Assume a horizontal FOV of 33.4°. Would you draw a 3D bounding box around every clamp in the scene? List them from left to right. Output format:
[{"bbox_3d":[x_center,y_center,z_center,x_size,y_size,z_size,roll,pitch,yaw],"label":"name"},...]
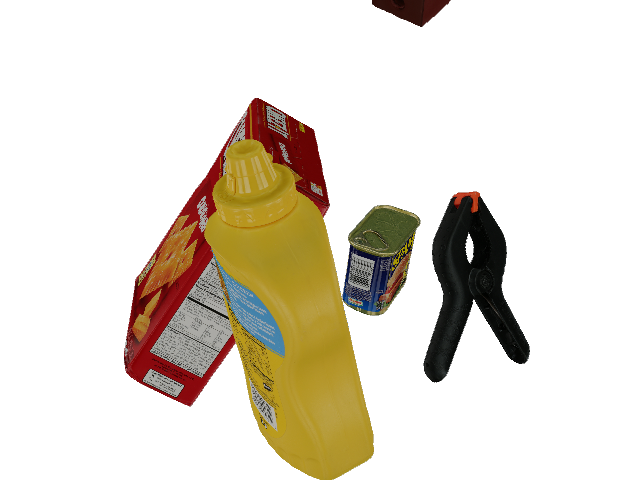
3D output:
[{"bbox_3d":[0.130,0.045,0.963,0.120,0.171,0.039,-17,6,-39],"label":"clamp"}]

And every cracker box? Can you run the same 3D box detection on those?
[{"bbox_3d":[-0.083,0.005,0.893,0.072,0.214,0.164,28,21,-18],"label":"cracker box"}]

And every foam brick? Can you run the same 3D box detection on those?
[{"bbox_3d":[0.078,-0.226,0.876,0.053,0.051,0.078,29,-33,22],"label":"foam brick"}]

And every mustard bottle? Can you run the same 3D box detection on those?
[{"bbox_3d":[-0.021,0.032,0.564,0.058,0.191,0.096,-25,37,-16],"label":"mustard bottle"}]

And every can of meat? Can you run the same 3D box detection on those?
[{"bbox_3d":[0.065,0.022,1.173,0.057,0.084,0.102,19,33,17],"label":"can of meat"}]
